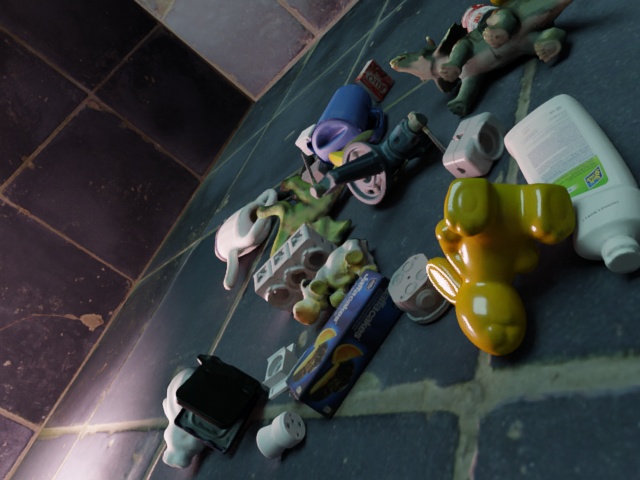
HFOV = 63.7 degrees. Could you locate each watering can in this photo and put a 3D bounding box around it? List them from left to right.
[{"bbox_3d":[-0.221,0.003,1.417,0.221,0.103,0.355,-27,32,50],"label":"watering can"}]

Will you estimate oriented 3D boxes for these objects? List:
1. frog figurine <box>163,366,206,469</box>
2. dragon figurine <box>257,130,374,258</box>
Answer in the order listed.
[{"bbox_3d":[-0.240,0.315,0.929,0.137,0.120,0.162,5,45,44],"label":"frog figurine"},{"bbox_3d":[0.003,-0.055,1.102,0.408,0.120,0.247,-45,39,9],"label":"dragon figurine"}]
